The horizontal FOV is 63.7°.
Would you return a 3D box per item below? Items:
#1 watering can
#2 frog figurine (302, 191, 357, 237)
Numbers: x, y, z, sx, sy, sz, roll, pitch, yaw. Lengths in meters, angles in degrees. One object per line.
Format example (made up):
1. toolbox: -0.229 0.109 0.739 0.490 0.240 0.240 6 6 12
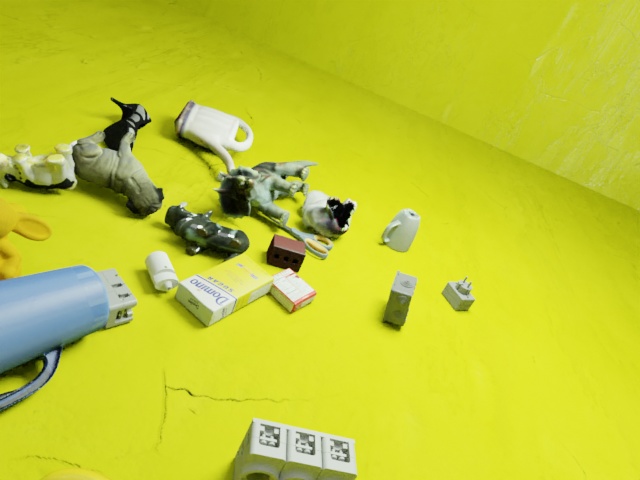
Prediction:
1. watering can: -0.306 -0.299 1.463 0.224 0.102 0.355 18 30 -10
2. frog figurine: 0.004 -0.068 1.352 0.139 0.121 0.159 -21 16 -41
